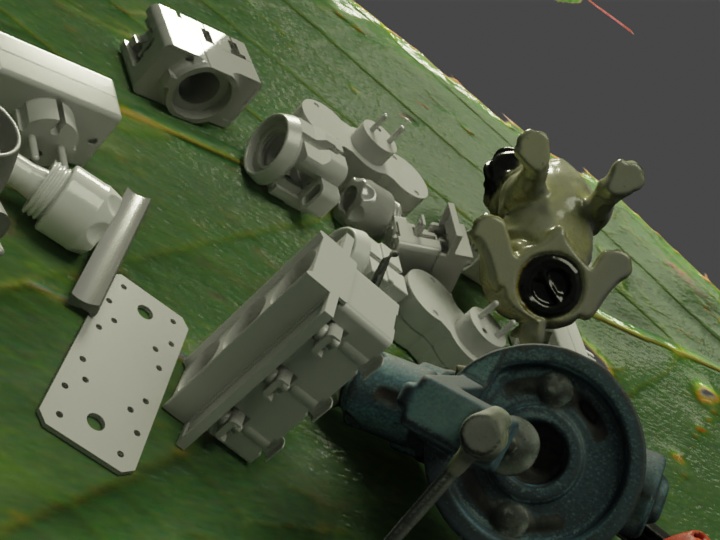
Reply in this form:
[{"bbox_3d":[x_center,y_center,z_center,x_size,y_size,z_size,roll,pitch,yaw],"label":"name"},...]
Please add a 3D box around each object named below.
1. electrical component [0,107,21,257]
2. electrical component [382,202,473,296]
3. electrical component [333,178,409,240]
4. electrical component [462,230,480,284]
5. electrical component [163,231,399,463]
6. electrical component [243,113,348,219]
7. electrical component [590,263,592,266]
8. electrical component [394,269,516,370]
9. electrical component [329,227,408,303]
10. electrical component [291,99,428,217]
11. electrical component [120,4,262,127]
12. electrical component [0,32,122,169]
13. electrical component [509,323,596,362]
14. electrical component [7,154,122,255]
[{"bbox_3d":[-0.194,-0.032,0.514,0.044,0.077,0.079,-5,57,-58],"label":"electrical component"},{"bbox_3d":[0.049,-0.012,0.845,0.064,0.081,0.042,11,38,-15],"label":"electrical component"},{"bbox_3d":[0.013,-0.045,0.865,0.062,0.043,0.043,28,32,-34],"label":"electrical component"},{"bbox_3d":[0.122,-0.014,0.980,0.077,0.043,0.079,30,31,-30],"label":"electrical component"},{"bbox_3d":[-0.040,0.046,0.578,0.063,0.121,0.078,40,28,-15],"label":"electrical component"},{"bbox_3d":[-0.050,-0.083,0.812,0.057,0.058,0.078,28,33,-37],"label":"electrical component"},{"bbox_3d":[0.199,0.020,1.020,0.044,0.065,0.044,34,29,-22],"label":"electrical component"},{"bbox_3d":[0.083,0.052,0.799,0.138,0.074,0.052,48,27,4],"label":"electrical component"},{"bbox_3d":[0.000,0.000,0.785,0.055,0.048,0.066,36,28,-35],"label":"electrical component"},{"bbox_3d":[0.005,-0.099,0.895,0.138,0.074,0.052,31,31,-28],"label":"electrical component"},{"bbox_3d":[-0.124,-0.148,0.801,0.089,0.050,0.055,17,39,-44],"label":"electrical component"},{"bbox_3d":[-0.187,-0.087,0.632,0.083,0.047,0.075,20,37,-42],"label":"electrical component"},{"bbox_3d":[0.177,0.080,0.927,0.077,0.047,0.065,29,31,-30],"label":"electrical component"},{"bbox_3d":[-0.169,-0.040,0.599,0.062,0.043,0.043,35,29,-19],"label":"electrical component"}]
